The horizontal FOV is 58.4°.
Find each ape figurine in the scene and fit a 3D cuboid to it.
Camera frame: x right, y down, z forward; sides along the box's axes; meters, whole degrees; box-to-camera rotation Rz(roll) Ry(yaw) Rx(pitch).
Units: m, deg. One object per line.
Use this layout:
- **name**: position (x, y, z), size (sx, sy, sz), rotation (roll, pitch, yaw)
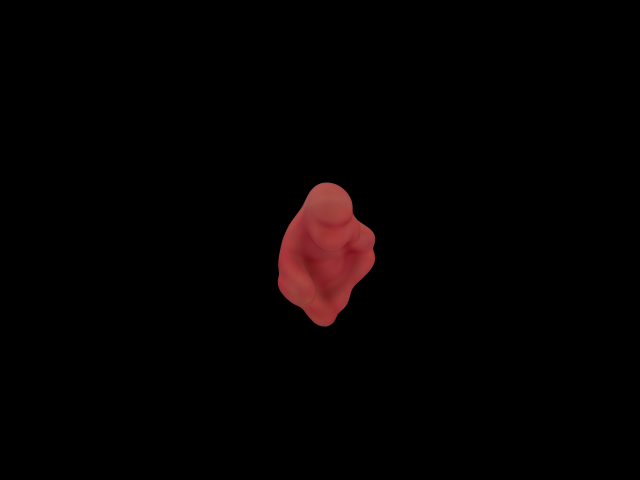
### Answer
- **ape figurine**: position (0.004, 0.001, 0.400), size (0.078, 0.092, 0.076), rotation (-15, 46, -15)
